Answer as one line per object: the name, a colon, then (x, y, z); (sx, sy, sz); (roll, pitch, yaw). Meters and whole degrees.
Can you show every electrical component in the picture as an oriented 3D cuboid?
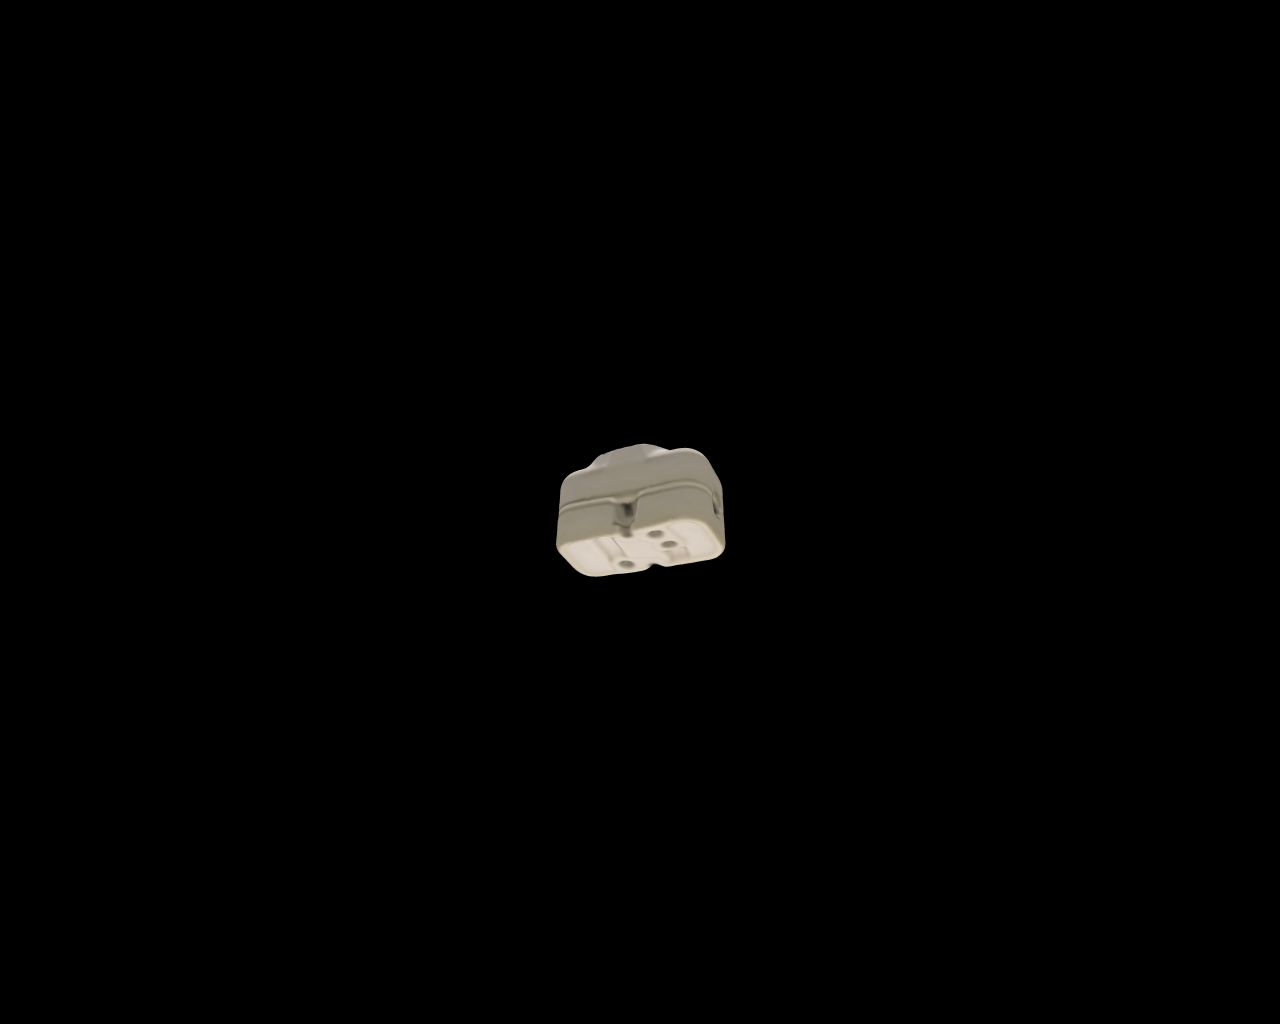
electrical component: (0.001, -0.003, 0.650); (0.095, 0.059, 0.053); (-11, -32, 18)
